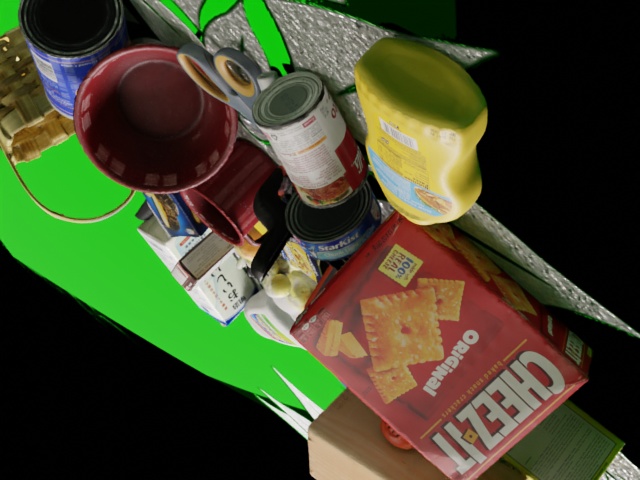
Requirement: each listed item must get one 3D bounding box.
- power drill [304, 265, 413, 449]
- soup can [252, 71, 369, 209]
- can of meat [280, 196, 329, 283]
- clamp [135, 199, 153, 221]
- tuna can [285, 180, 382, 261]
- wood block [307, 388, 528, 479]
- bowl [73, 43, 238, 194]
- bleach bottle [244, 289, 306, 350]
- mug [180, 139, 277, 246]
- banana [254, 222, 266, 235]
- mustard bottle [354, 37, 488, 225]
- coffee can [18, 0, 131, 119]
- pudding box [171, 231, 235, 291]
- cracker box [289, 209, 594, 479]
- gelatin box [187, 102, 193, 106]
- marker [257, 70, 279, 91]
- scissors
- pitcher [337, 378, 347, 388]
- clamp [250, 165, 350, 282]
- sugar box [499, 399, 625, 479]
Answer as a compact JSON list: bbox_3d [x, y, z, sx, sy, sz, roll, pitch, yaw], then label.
[{"bbox_3d":[0.079,0.083,1.050,0.057,0.185,0.188,4,-144,-49],"label":"power drill"},{"bbox_3d":[-0.008,-0.085,0.913,0.069,0.068,0.102,25,156,43],"label":"soup can"},{"bbox_3d":[-0.007,0.001,1.145,0.084,0.057,0.102,35,162,25],"label":"can of meat"},{"bbox_3d":[-0.210,-0.087,1.382,0.210,0.036,0.164,8,133,48],"label":"clamp"},{"bbox_3d":[0.013,-0.023,0.989,0.086,0.086,0.033,27,160,39],"label":"tuna can"},{"bbox_3d":[0.095,0.240,1.084,0.206,0.090,0.091,29,142,28],"label":"wood block"},{"bbox_3d":[-0.162,-0.129,1.070,0.162,0.162,0.055,50,-163,-26],"label":"bowl"},{"bbox_3d":[-0.052,0.111,1.508,0.102,0.068,0.251,42,166,-4],"label":"bleach bottle"},{"bbox_3d":[-0.084,-0.045,1.151,0.117,0.081,0.093,50,161,-25],"label":"mug"},{"bbox_3d":[-0.058,-0.027,1.229,0.198,0.037,0.069,45,-171,-3],"label":"banana"},{"bbox_3d":[0.077,-0.064,0.796,0.096,0.058,0.191,34,161,22],"label":"mustard bottle"},{"bbox_3d":[-0.244,-0.197,1.096,0.103,0.102,0.140,39,163,10],"label":"coffee can"},{"bbox_3d":[-0.132,0.011,1.344,0.039,0.113,0.090,45,163,-1],"label":"pudding box"},{"bbox_3d":[0.104,0.090,0.936,0.213,0.164,0.072,42,-155,1],"label":"cracker box"},{"bbox_3d":[-0.159,-0.119,1.141,0.089,0.030,0.073,-14,138,13],"label":"gelatin box"},{"bbox_3d":[-0.029,-0.094,0.962,0.020,0.020,0.121,19,135,52],"label":"marker"},{"bbox_3d":[-0.050,-0.119,1.010,0.201,0.016,0.096,40,157,-23],"label":"scissors"},{"bbox_3d":[0.114,0.169,1.197,0.243,0.144,0.149,46,150,-2],"label":"pitcher"},{"bbox_3d":[-0.013,-0.010,1.055,0.120,0.171,0.039,16,128,-18],"label":"clamp"},{"bbox_3d":[0.205,0.186,1.074,0.176,0.093,0.048,38,162,15],"label":"sugar box"}]
